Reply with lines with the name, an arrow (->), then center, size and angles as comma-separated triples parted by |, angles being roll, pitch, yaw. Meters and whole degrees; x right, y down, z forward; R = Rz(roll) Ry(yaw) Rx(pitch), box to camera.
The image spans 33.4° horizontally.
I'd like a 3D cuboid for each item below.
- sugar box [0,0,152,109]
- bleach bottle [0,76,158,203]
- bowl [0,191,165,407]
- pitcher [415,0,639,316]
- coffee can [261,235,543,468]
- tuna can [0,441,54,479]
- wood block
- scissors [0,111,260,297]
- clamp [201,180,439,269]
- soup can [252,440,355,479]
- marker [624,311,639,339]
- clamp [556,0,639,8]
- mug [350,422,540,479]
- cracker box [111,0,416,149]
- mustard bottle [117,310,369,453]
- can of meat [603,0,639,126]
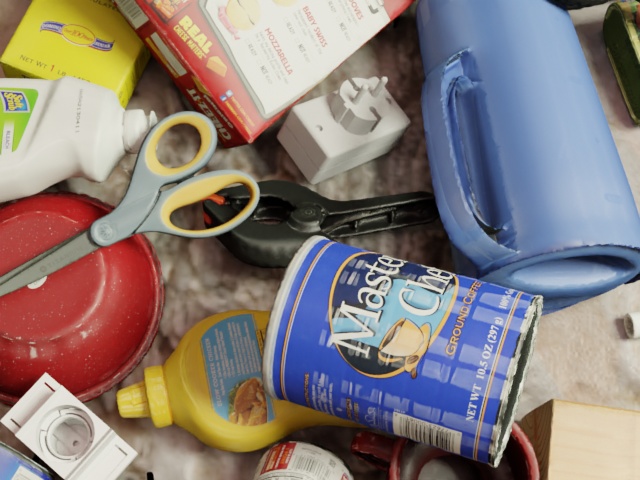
sugar box -> -0.161, -0.184, 0.813 | 0.093, 0.048, 0.176 | 21, 73, 1
bleach bottle -> -0.239, -0.062, 0.740 | 0.251, 0.068, 0.102 | -2, 71, 3
bowl -> -0.189, 0.032, 0.731 | 0.162, 0.055, 0.162 | 1, 71, -3
pitcher -> 0.133, -0.076, 0.744 | 0.145, 0.149, 0.243 | -9, 68, -2
coffee can -> 0.049, 0.064, 0.629 | 0.140, 0.103, 0.102 | 15, 70, 16
tuna can -> -0.212, 0.143, 0.674 | 0.086, 0.086, 0.033 | 27, 70, 6
wood block -> 0.238, 0.167, 0.689 | 0.206, 0.090, 0.091 | 9, 71, 0
scissors -> -0.140, -0.026, 0.706 | 0.201, 0.016, 0.096 | -13, 91, -14
clamp -> -0.005, 0.001, 0.740 | 0.171, 0.039, 0.120 | 4, 36, 10
soup can -> -0.021, 0.182, 0.657 | 0.068, 0.069, 0.102 | 20, 36, 4
marker -> 0.280, 0.053, 0.768 | 0.121, 0.020, 0.020 | -8, 71, -7
clamp -> 0.209, -0.199, 0.757 | 0.209, 0.036, 0.164 | -12, 70, -29
mug -> 0.075, 0.153, 0.688 | 0.117, 0.081, 0.093 | 19, 71, 3
cracker box -> -0.034, -0.196, 0.782 | 0.213, 0.072, 0.164 | -43, 105, -16
mustard bottle -> -0.040, 0.091, 0.715 | 0.191, 0.058, 0.096 | -11, 62, -7
can of meat -> 0.273, -0.143, 0.818 | 0.084, 0.057, 0.102 | -13, 71, -5
